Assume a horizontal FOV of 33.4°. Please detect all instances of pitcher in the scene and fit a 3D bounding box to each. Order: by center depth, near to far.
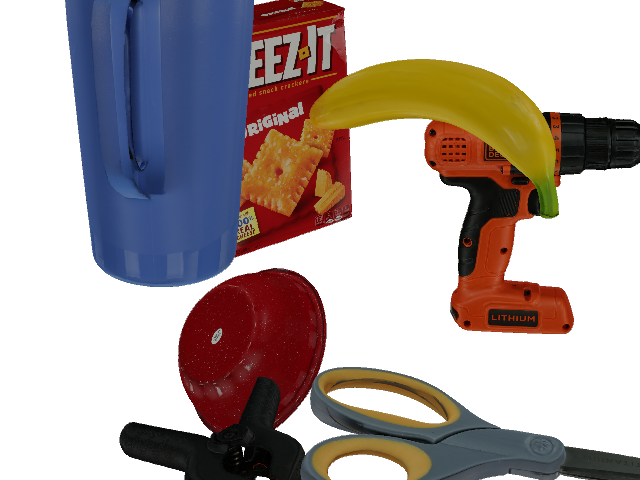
[{"bbox_3d":[-0.114,-0.090,0.748,0.149,0.243,0.145,-15,30,-34],"label":"pitcher"}]

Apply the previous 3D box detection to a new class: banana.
[{"bbox_3d":[0.070,-0.078,0.656,0.198,0.069,0.037,27,5,40],"label":"banana"}]

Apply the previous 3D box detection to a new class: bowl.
[{"bbox_3d":[-0.074,0.091,0.936,0.162,0.162,0.055,0,-22,42],"label":"bowl"}]

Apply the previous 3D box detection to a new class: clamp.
[{"bbox_3d":[-0.068,0.144,0.709,0.120,0.039,0.171,-20,18,-10],"label":"clamp"}]

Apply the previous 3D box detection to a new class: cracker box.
[{"bbox_3d":[-0.055,-0.102,0.982,0.163,0.214,0.072,-18,30,-28],"label":"cracker box"}]

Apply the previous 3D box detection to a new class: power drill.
[{"bbox_3d":[0.180,-0.016,0.903,0.184,0.188,0.057,2,17,10],"label":"power drill"}]

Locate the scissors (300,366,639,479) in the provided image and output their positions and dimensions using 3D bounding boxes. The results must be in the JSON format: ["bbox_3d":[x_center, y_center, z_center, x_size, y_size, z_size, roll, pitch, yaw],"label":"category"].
[{"bbox_3d":[0.079,0.100,0.449,0.202,0.016,0.096,16,34,23],"label":"scissors"}]
